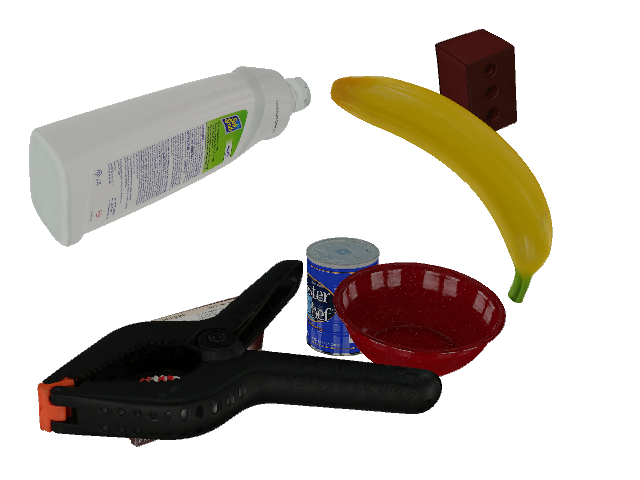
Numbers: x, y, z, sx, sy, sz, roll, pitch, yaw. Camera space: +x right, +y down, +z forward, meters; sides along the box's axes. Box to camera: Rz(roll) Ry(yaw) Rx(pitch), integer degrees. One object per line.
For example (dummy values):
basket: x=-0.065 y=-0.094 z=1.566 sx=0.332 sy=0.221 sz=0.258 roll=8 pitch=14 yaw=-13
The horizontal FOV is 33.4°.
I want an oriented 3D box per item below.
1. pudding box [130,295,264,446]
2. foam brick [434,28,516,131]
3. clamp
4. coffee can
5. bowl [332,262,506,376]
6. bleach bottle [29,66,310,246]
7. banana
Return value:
pudding box: x=-0.100 y=0.098 z=0.820 sx=0.113 sy=0.090 sz=0.039 roll=-17 pitch=40 yaw=-36
foam brick: x=0.140 y=-0.141 z=0.958 sx=0.053 sy=0.078 sz=0.051 roll=-23 pitch=37 yaw=-17
clamp: x=-0.059 y=0.065 z=0.609 sx=0.209 sy=0.036 sz=0.165 roll=-8 pitch=27 yaw=-23
coffee can: x=0.031 y=0.079 z=1.515 sx=0.103 sy=0.140 sz=0.103 roll=0 pitch=21 yaw=0
bowl: x=0.091 y=0.082 z=1.008 sx=0.162 sy=0.055 sz=0.162 roll=3 pitch=28 yaw=-2
bleach bottle: x=-0.117 y=-0.084 z=0.902 sx=0.250 sy=0.068 sz=0.103 roll=-24 pitch=-32 yaw=-30
banana: x=0.093 y=-0.048 z=0.709 sx=0.070 sy=0.198 sz=0.037 roll=-41 pitch=3 yaw=14
